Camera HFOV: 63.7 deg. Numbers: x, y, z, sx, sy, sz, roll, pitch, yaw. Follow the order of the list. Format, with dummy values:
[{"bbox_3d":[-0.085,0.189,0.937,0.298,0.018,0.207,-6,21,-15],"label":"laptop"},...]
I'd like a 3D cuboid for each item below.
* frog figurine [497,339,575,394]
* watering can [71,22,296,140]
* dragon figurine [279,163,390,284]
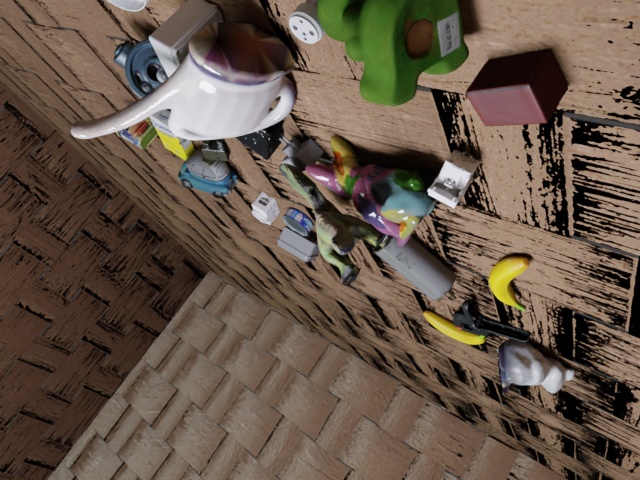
[{"bbox_3d":[0.482,0.281,1.151,0.159,0.124,0.137,-7,-9,15],"label":"frog figurine"},{"bbox_3d":[-0.181,-0.219,0.773,0.349,0.105,0.220,-11,-21,-31],"label":"watering can"},{"bbox_3d":[0.003,-0.047,0.934,0.245,0.122,0.407,45,2,14],"label":"dragon figurine"}]
